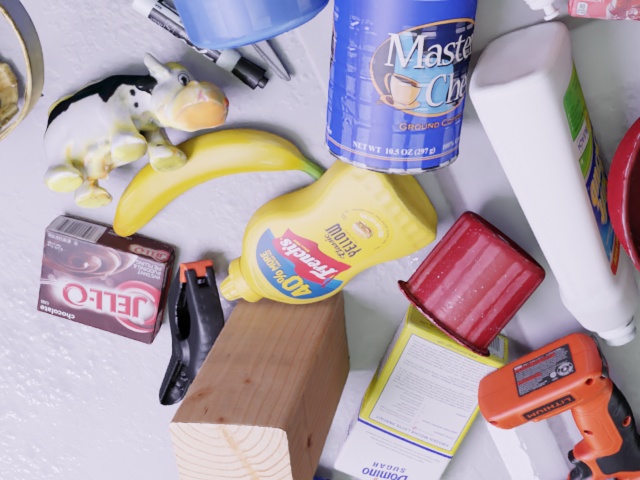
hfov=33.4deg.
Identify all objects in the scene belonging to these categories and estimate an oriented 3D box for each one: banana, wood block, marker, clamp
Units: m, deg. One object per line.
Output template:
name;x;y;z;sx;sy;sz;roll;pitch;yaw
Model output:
banana;-0.098;-0.052;0.885;0.198;0.037;0.069;-13;112;20
wood block;-0.040;0.125;0.864;0.090;0.206;0.091;0;116;13
marker;-0.093;-0.157;0.840;0.121;0.020;0.020;34;119;-5
clamp;-0.115;0.098;0.951;0.120;0.039;0.171;14;107;52

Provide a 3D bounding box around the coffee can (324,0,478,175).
coffee can;0.057;-0.132;0.767;0.103;0.102;0.140;9;118;10

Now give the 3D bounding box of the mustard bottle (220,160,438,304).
mustard bottle;-0.006;0.001;0.876;0.192;0.058;0.096;-29;118;26

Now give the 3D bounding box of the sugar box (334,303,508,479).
sugar box;0.086;0.145;0.935;0.093;0.048;0.176;23;123;-1

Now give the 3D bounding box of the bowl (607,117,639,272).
bowl;0.260;-0.039;0.764;0.161;0.055;0.162;-6;103;-27

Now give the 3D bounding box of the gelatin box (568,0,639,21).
gelatin box;0.222;-0.189;0.738;0.089;0.030;0.073;9;118;9

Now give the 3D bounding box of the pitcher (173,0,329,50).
pitcher;-0.067;-0.258;0.712;0.145;0.149;0.243;-18;114;1

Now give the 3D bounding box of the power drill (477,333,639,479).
power drill;0.209;0.174;0.892;0.185;0.057;0.187;-31;121;18

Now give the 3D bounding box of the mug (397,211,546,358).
mug;0.129;0.035;0.845;0.117;0.093;0.081;28;104;-45

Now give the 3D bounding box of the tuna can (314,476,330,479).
tuna can;-0.014;0.262;0.997;0.034;0.086;0.086;14;119;4

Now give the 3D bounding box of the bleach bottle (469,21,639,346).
bleach bottle;0.188;-0.029;0.801;0.068;0.102;0.250;-12;120;29

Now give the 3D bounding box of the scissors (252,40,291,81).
scissors;-0.104;-0.199;0.823;0.096;0.016;0.201;-17;111;21

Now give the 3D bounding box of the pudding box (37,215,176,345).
pudding box;-0.191;0.035;0.951;0.113;0.039;0.090;17;120;5
